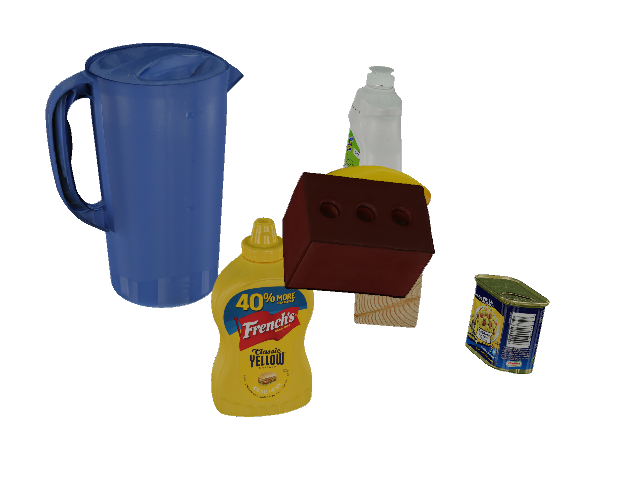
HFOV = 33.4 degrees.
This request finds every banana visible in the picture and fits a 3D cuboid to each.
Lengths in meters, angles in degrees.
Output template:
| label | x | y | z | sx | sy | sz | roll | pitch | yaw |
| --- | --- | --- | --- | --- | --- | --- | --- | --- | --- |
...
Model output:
| label | x | y | z | sx | sy | sz | roll | pitch | yaw |
| --- | --- | --- | --- | --- | --- | --- | --- | --- | --- |
| banana | 0.029 | -0.028 | 0.851 | 0.037 | 0.069 | 0.197 | -35 | 0 | 33 |

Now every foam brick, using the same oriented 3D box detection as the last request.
| label | x | y | z | sx | sy | sz | roll | pitch | yaw |
| --- | --- | --- | --- | --- | --- | --- | --- | --- | --- |
| foam brick | 0.020 | -0.002 | 0.638 | 0.078 | 0.053 | 0.051 | 5 | -36 | -15 |

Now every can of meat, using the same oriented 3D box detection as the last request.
| label | x | y | z | sx | sy | sz | roll | pitch | yaw |
| --- | --- | --- | --- | --- | --- | --- | --- | --- | --- |
| can of meat | 0.206 | 0.093 | 1.190 | 0.057 | 0.084 | 0.102 | 5 | 14 | -17 |

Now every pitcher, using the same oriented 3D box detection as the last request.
| label | x | y | z | sx | sy | sz | roll | pitch | yaw |
| --- | --- | --- | --- | --- | --- | --- | --- | --- | --- |
| pitcher | -0.164 | -0.060 | 1.028 | 0.149 | 0.243 | 0.144 | 10 | 27 | 14 |

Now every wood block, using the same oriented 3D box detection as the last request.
| label | x | y | z | sx | sy | sz | roll | pitch | yaw |
| --- | --- | --- | --- | --- | --- | --- | --- | --- | --- |
| wood block | 0.099 | 0.038 | 1.574 | 0.091 | 0.090 | 0.206 | 4 | 25 | 1 |

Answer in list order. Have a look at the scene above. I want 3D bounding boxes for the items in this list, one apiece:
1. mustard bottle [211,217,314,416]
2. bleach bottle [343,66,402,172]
| label | x | y | z | sx | sy | sz | roll | pitch | yaw |
| --- | --- | --- | --- | --- | --- | --- | --- | --- | --- |
| mustard bottle | -0.054 | 0.070 | 1.004 | 0.096 | 0.192 | 0.058 | -3 | 22 | -12 |
| bleach bottle | 0.060 | -0.072 | 1.226 | 0.068 | 0.251 | 0.103 | -3 | 23 | -19 |
